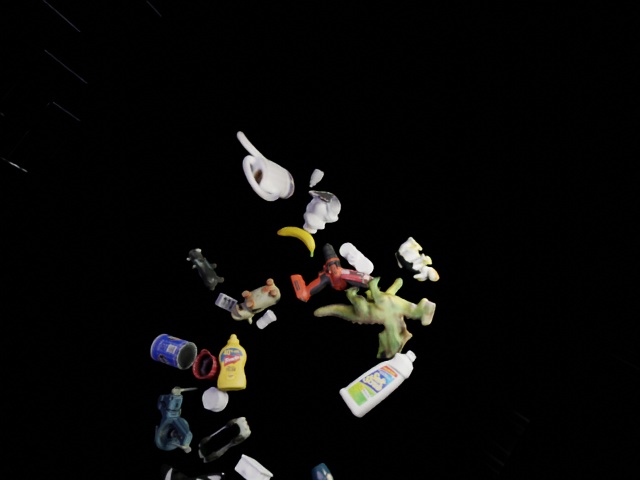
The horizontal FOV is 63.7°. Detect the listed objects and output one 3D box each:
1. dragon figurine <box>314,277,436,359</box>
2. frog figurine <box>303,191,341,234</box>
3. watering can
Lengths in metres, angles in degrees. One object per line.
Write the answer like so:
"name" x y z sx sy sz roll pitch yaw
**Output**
"dragon figurine" 0.181 0.261 1.653 0.406 0.121 0.247 -28 64 23
"frog figurine" 0.006 -0.097 1.936 0.138 0.124 0.157 22 114 26
"watering can" -0.221 -0.285 2.064 0.102 0.223 0.355 -40 51 28
